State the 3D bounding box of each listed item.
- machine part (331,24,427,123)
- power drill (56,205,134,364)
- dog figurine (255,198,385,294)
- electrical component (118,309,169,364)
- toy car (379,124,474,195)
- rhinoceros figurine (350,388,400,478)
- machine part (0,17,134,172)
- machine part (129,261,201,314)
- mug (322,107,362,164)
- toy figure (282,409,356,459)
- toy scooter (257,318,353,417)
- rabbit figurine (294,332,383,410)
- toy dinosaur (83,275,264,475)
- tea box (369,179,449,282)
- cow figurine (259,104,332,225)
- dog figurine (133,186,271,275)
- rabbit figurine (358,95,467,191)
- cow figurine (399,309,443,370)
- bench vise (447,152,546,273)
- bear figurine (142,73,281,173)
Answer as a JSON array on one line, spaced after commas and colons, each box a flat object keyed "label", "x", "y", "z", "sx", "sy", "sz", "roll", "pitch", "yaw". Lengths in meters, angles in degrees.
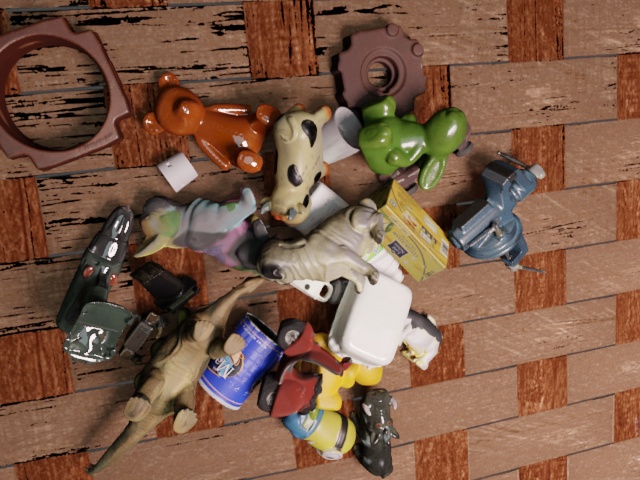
[{"label": "machine part", "x": 0.107, "y": -0.296, "z": 0.967, "sx": 0.179, "sy": 0.056, "sz": 0.179, "roll": -2, "pitch": 100, "yaw": -12}, {"label": "power drill", "x": -0.347, "y": 0.075, "z": 0.842, "sx": 0.086, "sy": 0.207, "sz": 0.232, "roll": 22, "pitch": 105, "yaw": -38}, {"label": "dog figurine", "x": -0.001, "y": -0.002, "z": 0.885, "sx": 0.191, "sy": 0.121, "sz": 0.172, "roll": 13, "pitch": 60, "yaw": -10}, {"label": "electrical component", "x": -0.307, "y": 0.168, "z": 0.929, "sx": 0.045, "sy": 0.078, "sz": 0.102, "roll": 36, "pitch": 82, "yaw": -16}, {"label": "toy car", "x": 0.202, "y": -0.161, "z": 1.014, "sx": 0.202, "sy": 0.053, "sz": 0.089, "roll": -36, "pitch": 108, "yaw": -7}, {"label": "rhinoceros figurine", "x": 0.107, "y": 0.372, "z": 1.046, "sx": 0.073, "sy": 0.112, "sz": 0.190, "roll": -5, "pitch": 108, "yaw": -11}, {"label": "machine part", "x": -0.413, "y": -0.224, "z": 0.839, "sx": 0.201, "sy": 0.087, "sz": 0.200, "roll": -25, "pitch": 104, "yaw": -10}, {"label": "machine part", "x": -0.262, "y": 0.079, "z": 0.916, "sx": 0.084, "sy": 0.039, "sz": 0.138, "roll": -36, "pitch": 148, "yaw": -1}, {"label": "mug", "x": 0.017, "y": -0.180, "z": 0.946, "sx": 0.107, "sy": 0.109, "sz": 0.080, "roll": -24, "pitch": 117, "yaw": 35}, {"label": "toy figure", "x": -0.009, "y": 0.349, "z": 1.030, "sx": 0.180, "sy": 0.082, "sz": 0.089, "roll": 43, "pitch": 89, "yaw": -13}, {"label": "toy scooter", "x": -0.024, "y": 0.226, "z": 0.905, "sx": 0.135, "sy": 0.075, "sz": 0.183, "roll": 17, "pitch": 105, "yaw": -8}, {"label": "rabbit figurine", "x": 0.045, "y": 0.230, "z": 1.023, "sx": 0.173, "sy": 0.122, "sz": 0.162, "roll": 10, "pitch": 87, "yaw": -29}, {"label": "toy dinosaur", "x": -0.251, "y": 0.234, "z": 0.891, "sx": 0.105, "sy": 0.199, "sz": 0.471, "roll": 41, "pitch": 88, "yaw": -17}, {"label": "tea box", "x": 0.160, "y": -0.017, "z": 0.995, "sx": 0.169, "sy": 0.098, "sz": 0.068, "roll": 44, "pitch": 126, "yaw": -14}, {"label": "cow figurine", "x": -0.040, "y": -0.112, "z": 0.870, "sx": 0.086, "sy": 0.127, "sz": 0.194, "roll": 17, "pitch": 122, "yaw": 24}, {"label": "dog figurine", "x": -0.201, "y": -0.002, "z": 0.918, "sx": 0.219, "sy": 0.108, "sz": 0.191, "roll": -22, "pitch": 106, "yaw": -5}, {"label": "rabbit figurine", "x": 0.164, "y": -0.160, "z": 0.905, "sx": 0.170, "sy": 0.121, "sz": 0.158, "roll": -7, "pitch": 128, "yaw": 21}, {"label": "cow figurine", "x": 0.170, "y": 0.165, "z": 1.049, "sx": 0.098, "sy": 0.068, "sz": 0.167, "roll": -47, "pitch": 109, "yaw": -9}, {"label": "bench vise", "x": 0.358, "y": -0.033, "z": 1.043, "sx": 0.223, "sy": 0.129, "sz": 0.240, "roll": -48, "pitch": 127, "yaw": -12}, {"label": "bear figurine", "x": -0.181, "y": -0.195, "z": 0.880, "sx": 0.196, "sy": 0.132, "sz": 0.120, "roll": 26, "pitch": 84, "yaw": -22}]
